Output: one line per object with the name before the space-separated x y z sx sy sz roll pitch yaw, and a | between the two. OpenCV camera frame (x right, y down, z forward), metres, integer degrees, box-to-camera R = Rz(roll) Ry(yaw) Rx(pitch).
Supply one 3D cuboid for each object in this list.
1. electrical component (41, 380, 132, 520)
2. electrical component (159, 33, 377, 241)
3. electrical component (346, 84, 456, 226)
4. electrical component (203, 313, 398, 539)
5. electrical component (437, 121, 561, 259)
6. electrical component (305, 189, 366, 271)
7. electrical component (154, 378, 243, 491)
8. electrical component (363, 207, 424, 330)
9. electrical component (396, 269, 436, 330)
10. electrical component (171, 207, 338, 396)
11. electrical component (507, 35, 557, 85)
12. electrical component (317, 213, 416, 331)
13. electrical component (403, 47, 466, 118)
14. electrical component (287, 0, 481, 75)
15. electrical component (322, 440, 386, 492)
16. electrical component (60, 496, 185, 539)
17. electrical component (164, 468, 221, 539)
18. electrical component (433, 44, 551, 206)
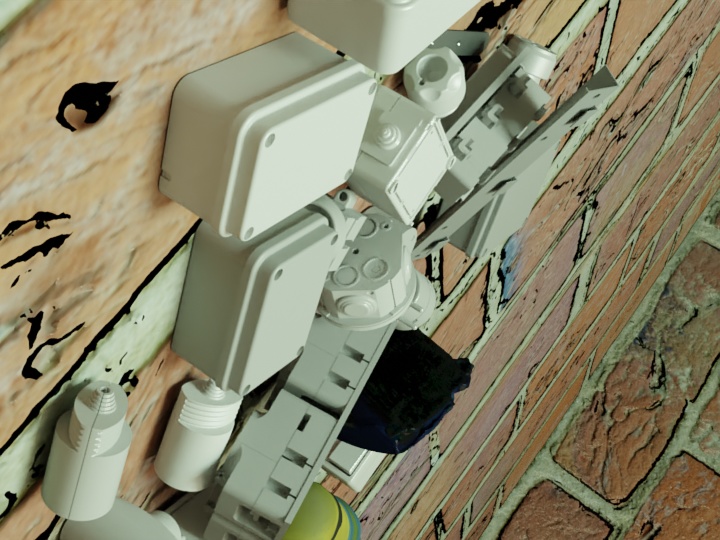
electrical component | -0.155 0.100 0.620 0.043 0.043 0.081 -29 145 -55
electrical component | -0.048 -0.074 0.590 0.113 0.057 0.078 -36 151 -47
electrical component | 0.019 -0.082 0.737 0.061 0.061 0.096 -56 161 -5
electrical component | -0.048 0.118 0.813 0.186 0.060 0.105 -60 177 -36
electrical component | 0.129 -0.081 1.015 0.109 0.056 0.108 -34 150 -50
electrical component | -0.028 -0.027 0.733 0.066 0.048 0.055 -60 168 9
electrical component | -0.110 0.107 0.741 0.043 0.043 0.081 -25 143 -57
electrical component | 0.019 0.022 0.878 0.052 0.074 0.138 -36 151 -47
electrical component | 0.035 0.021 0.949 0.055 0.055 0.047 -56 157 -4
electrical component | -0.067 0.014 0.682 0.078 0.057 0.113 -34 150 -49
electrical component | 0.139 -0.168 0.923 0.045 0.045 0.055 -16 135 -63
electrical component | 0.000 0.000 0.792 0.080 0.080 0.051 -50 154 -22
electrical component | 0.055 -0.131 0.778 0.043 0.043 0.062 -54 162 -10
electrical component | 0.021 -0.169 0.583 0.113 0.078 0.057 -45 160 -33
electrical component | -0.003 0.158 1.052 0.096 0.062 0.061 -54 160 -11
electrical component | -0.146 0.183 0.719 0.043 0.077 0.079 -62 161 12
electrical component | -0.124 0.213 0.837 0.096 0.062 0.061 -33 155 -51
electrical component | 0.093 -0.112 0.850 0.121 0.063 0.079 -48 -177 -27
